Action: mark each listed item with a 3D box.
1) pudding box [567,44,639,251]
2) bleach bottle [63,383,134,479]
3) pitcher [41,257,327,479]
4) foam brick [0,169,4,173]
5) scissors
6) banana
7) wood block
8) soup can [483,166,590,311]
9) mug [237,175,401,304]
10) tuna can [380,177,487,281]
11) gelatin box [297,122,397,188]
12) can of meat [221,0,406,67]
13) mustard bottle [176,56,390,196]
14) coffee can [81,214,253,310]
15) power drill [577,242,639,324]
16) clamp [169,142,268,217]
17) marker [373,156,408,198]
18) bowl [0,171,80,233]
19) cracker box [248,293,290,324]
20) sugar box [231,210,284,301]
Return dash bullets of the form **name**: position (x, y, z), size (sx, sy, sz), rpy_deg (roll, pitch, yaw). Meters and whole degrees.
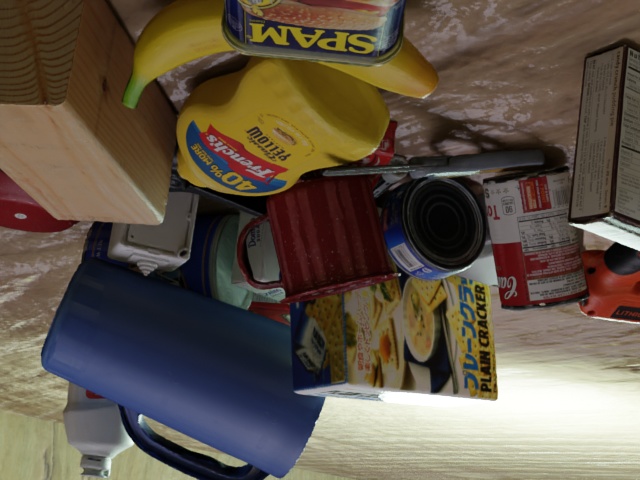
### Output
- **pudding box**: position (0.201, -0.053, 0.658), size (0.089, 0.113, 0.039), rpy_deg (17, 162, -29)
- **bleach bottle**: position (-0.208, 0.123, 1.123), size (0.102, 0.251, 0.068), rpy_deg (14, 161, -22)
- **pitcher**: position (-0.120, 0.117, 0.949), size (0.242, 0.149, 0.145), rpy_deg (23, 156, -7)
- **foam brick**: position (-0.233, -0.085, 0.809), size (0.053, 0.051, 0.078), rpy_deg (-1, 161, 22)
- **scissors**: position (0.070, -0.051, 0.771), size (0.201, 0.016, 0.096), rpy_deg (-6, 180, -27)
- **banana**: position (-0.029, -0.116, 0.629), size (0.198, 0.037, 0.069), rpy_deg (1, 124, 17)
- **wood block**: position (-0.168, -0.087, 0.717), size (0.090, 0.091, 0.206), rpy_deg (3, 162, 9)
- **soup can**: position (0.165, -0.002, 0.817), size (0.068, 0.102, 0.068), rpy_deg (-9, -177, 0)
- **mug**: position (-0.005, 0.001, 0.801), size (0.117, 0.081, 0.093), rpy_deg (-13, 174, 1)
- **tuna can**: position (0.093, -0.011, 0.869), size (0.086, 0.086, 0.034), rpy_deg (15, 159, -24)
- **gelatin box**: position (0.014, -0.066, 0.817), size (0.073, 0.030, 0.089), rpy_deg (9, 162, -8)
- **can of meat**: position (-0.001, -0.139, 0.556), size (0.102, 0.057, 0.084), rpy_deg (6, 160, 0)
- **mustard bottle**: position (-0.045, -0.075, 0.742), size (0.096, 0.058, 0.192), rpy_deg (38, 148, -24)
- **coffee can**: position (-0.145, 0.025, 1.039), size (0.140, 0.103, 0.102), rpy_deg (1, 161, 19)
- **power drill**: position (0.298, 0.000, 0.820), size (0.184, 0.057, 0.188), rpy_deg (10, 144, -25)
- **clamp**: position (-0.109, -0.065, 0.855), size (0.171, 0.039, 0.120), rpy_deg (9, 148, -8)
- **marker**: position (0.042, -0.043, 0.898), size (0.020, 0.020, 0.121), rpy_deg (12, 162, -16)
- **bowl**: position (-0.260, -0.046, 0.936), size (0.162, 0.055, 0.162), rpy_deg (6, 163, 2)
- **cracker box**: position (0.012, 0.068, 1.171), size (0.214, 0.072, 0.164), rpy_deg (3, 162, 8)
- **sugar box**: position (0.001, 0.019, 0.983), size (0.048, 0.093, 0.176), rpy_deg (-10, 156, 42)
